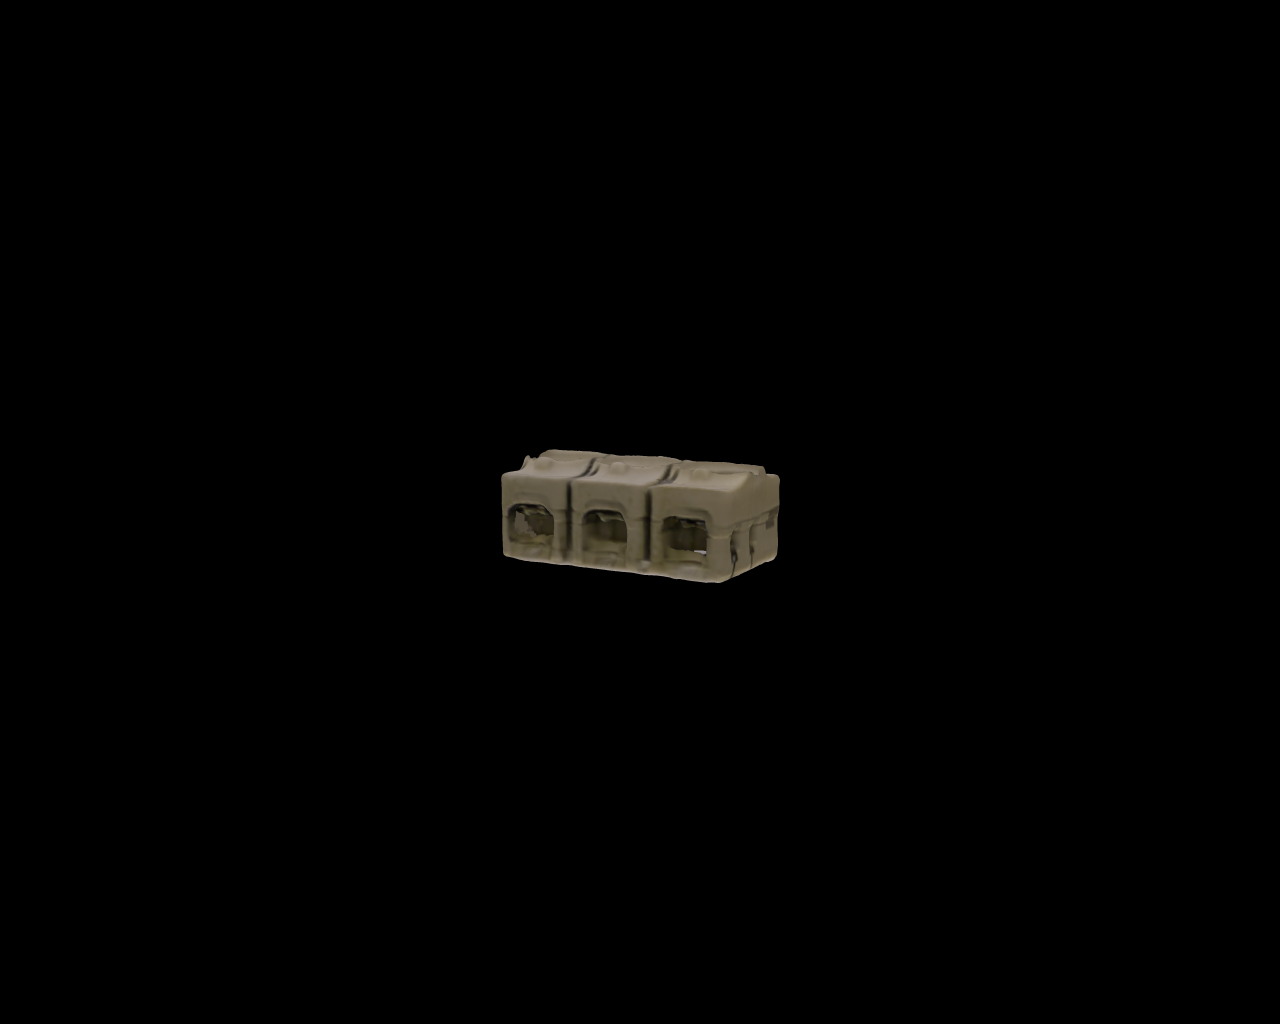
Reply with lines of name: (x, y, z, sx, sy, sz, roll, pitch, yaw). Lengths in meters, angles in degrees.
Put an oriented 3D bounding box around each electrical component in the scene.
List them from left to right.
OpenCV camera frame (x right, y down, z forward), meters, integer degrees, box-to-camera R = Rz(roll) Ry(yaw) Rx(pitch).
electrical component: (0.001, -0.003, 0.650, 0.150, 0.061, 0.089, 6, 12, 28)
